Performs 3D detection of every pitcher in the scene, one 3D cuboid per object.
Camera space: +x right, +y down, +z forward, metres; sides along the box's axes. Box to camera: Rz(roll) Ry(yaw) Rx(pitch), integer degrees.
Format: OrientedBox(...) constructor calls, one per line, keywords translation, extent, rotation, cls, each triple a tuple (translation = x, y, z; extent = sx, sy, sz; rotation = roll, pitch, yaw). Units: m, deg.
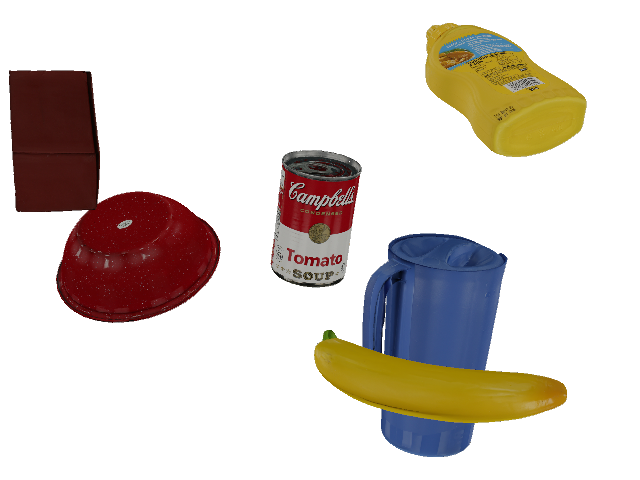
OrientedBox(translation=(0.124, 0.121, 1.223), extent=(0.149, 0.243, 0.145), rotation=(7, 17, 7), cls="pitcher")

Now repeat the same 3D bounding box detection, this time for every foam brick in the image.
OrientedBox(translation=(-0.168, -0.063, 0.672), extent=(0.051, 0.078, 0.053), rotation=(-2, -41, -16), cls="foam brick")

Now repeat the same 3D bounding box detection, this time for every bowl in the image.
OrientedBox(translation=(-0.179, 0.003, 1.014), extent=(0.162, 0.055, 0.162), rotation=(-6, 41, 5), cls="bowl")

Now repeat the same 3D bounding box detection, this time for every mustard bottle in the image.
OrientedBox(translation=(0.152, -0.150, 0.983), extent=(0.096, 0.058, 0.192), rotation=(-18, 43, -17), cls="mustard bottle")

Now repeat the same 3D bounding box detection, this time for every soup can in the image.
OrientedBox(translation=(-0.005, -0.019, 0.921), extent=(0.068, 0.102, 0.068), rotation=(7, 23, -3), cls="soup can")

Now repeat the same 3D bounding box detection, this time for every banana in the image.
OrientedBox(translation=(0.068, 0.095, 0.747), extent=(0.198, 0.037, 0.069), rotation=(12, 35, 31), cls="banana")
